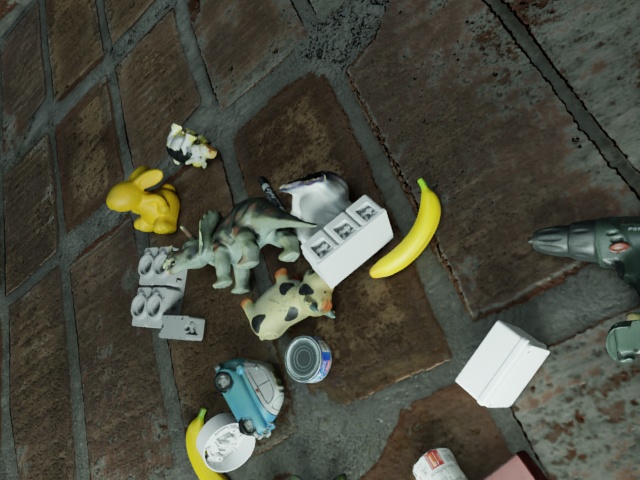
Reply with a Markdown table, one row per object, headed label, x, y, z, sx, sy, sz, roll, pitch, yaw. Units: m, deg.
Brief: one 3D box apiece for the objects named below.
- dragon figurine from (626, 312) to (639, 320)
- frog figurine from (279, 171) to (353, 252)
| label | x | y | z | sx | sy | sz | roll | pitch | yaw |
| --- | --- | --- | --- | --- | --- | --- | --- | --- | --- |
| dragon figurine | 0.432 | 0.310 | 0.586 | 0.239 | 0.121 | 0.419 | -50 | 45 | 22 |
| frog figurine | 0.003 | -0.051 | 1.006 | 0.136 | 0.124 | 0.158 | -13 | 105 | 25 |
